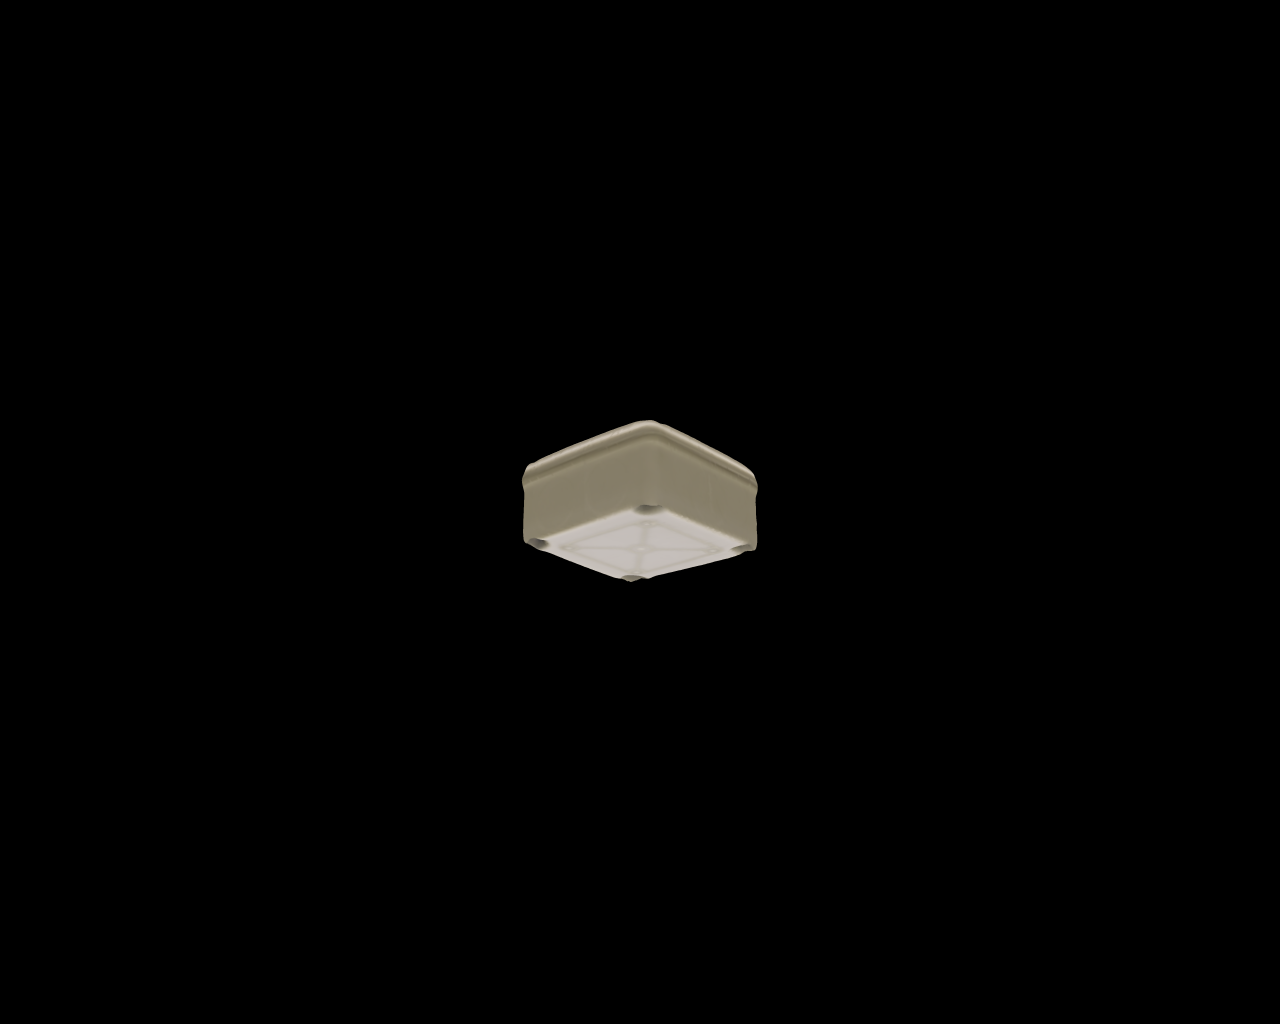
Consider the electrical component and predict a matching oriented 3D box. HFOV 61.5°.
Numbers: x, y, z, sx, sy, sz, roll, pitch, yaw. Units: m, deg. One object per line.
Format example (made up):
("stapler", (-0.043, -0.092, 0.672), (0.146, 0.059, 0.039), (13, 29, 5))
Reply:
("electrical component", (0.001, -0.003, 0.650), (0.108, 0.056, 0.108), (-17, -27, 37))
